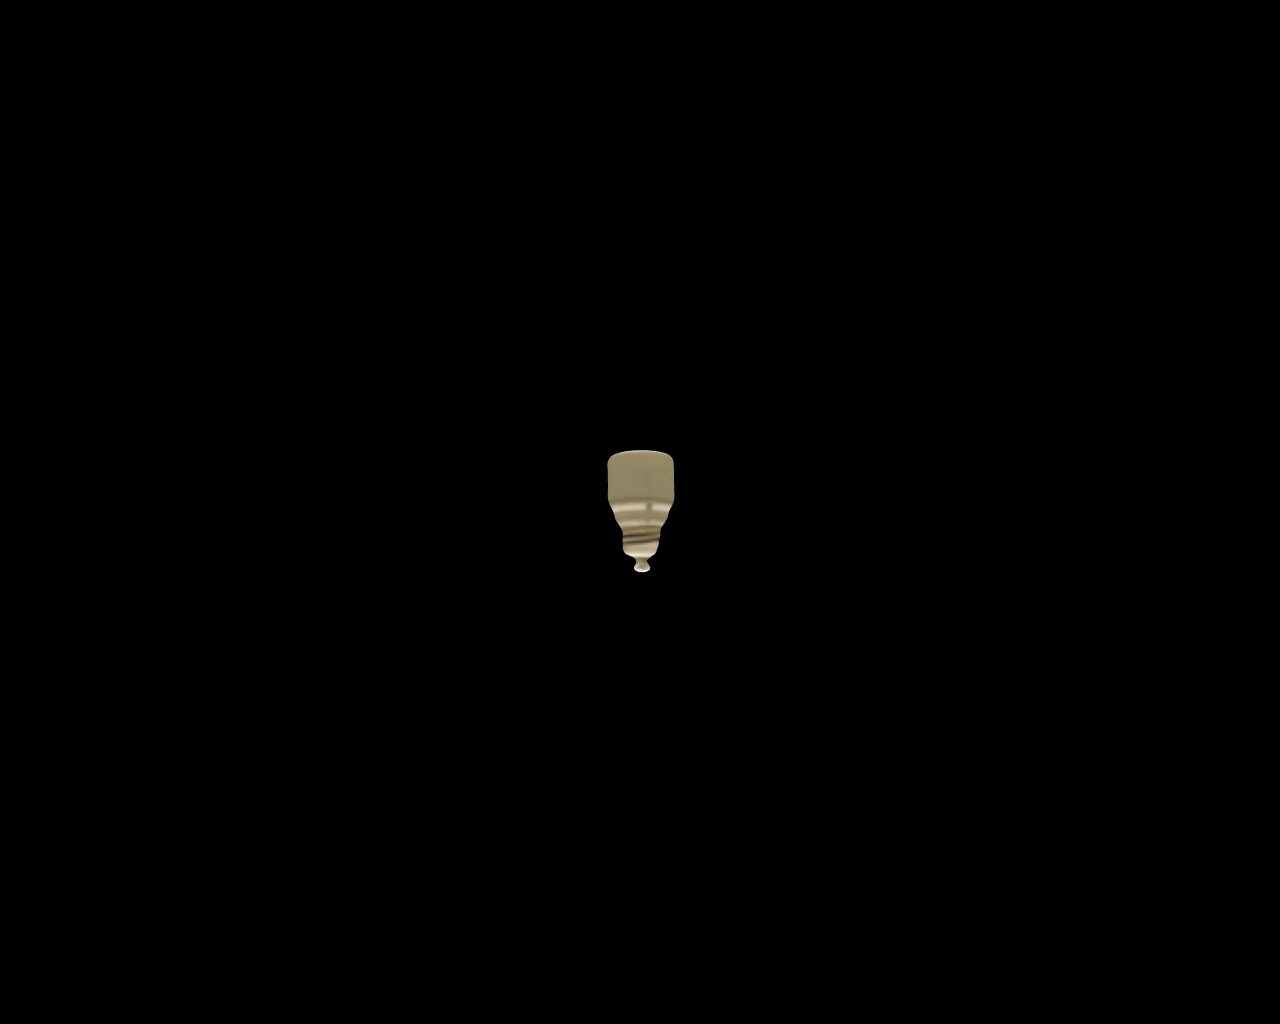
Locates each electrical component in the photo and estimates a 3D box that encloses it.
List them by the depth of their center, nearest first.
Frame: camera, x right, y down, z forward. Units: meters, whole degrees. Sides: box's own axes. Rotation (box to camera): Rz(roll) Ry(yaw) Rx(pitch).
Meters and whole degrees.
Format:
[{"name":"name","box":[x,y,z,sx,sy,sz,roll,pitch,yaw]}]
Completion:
[{"name":"electrical component","box":[0.001,-0.003,0.650,0.040,0.078,0.040,0,-7,0]}]
